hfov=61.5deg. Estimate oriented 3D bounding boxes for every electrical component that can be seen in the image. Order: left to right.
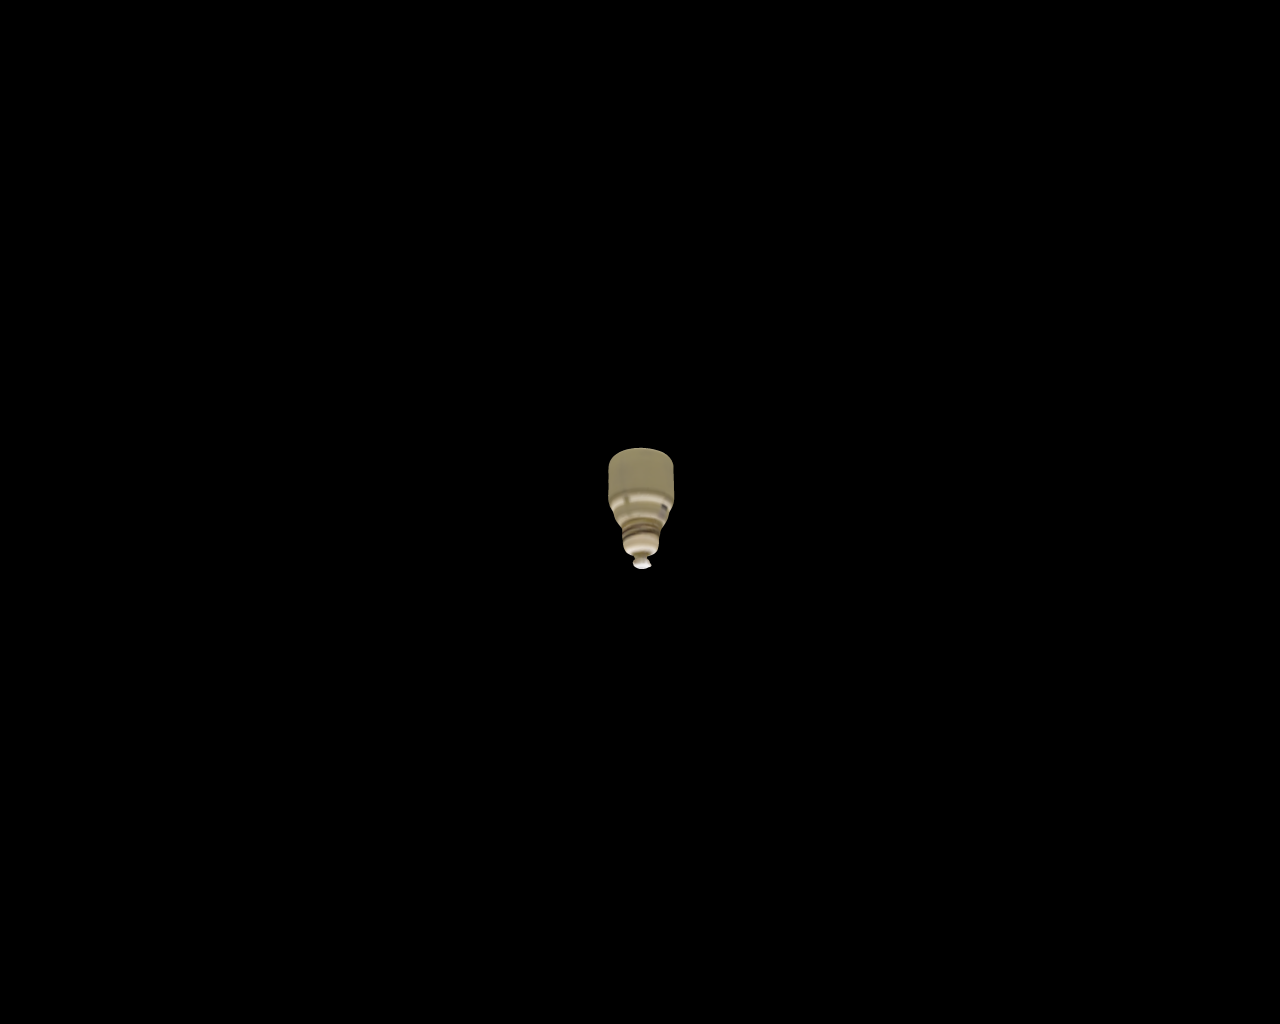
[{"bbox_3d":[0.001,-0.003,0.650,0.040,0.078,0.040,0,-23,0],"label":"electrical component"}]
